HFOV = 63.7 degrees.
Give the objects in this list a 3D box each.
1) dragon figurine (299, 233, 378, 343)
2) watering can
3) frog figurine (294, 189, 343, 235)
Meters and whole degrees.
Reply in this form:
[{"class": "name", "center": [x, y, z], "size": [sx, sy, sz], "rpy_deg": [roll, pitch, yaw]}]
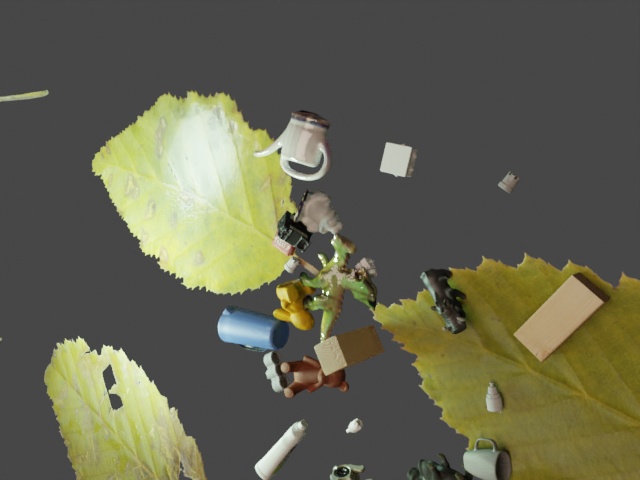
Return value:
[{"class": "dragon figurine", "center": [0.070, 0.170, 1.606], "size": [0.243, 0.406, 0.123], "rpy_deg": [3, 18, 42]}, {"class": "watering can", "center": [-0.088, -0.332, 1.748], "size": [0.350, 0.222, 0.104], "rpy_deg": [25, 13, 35]}, {"class": "frog figurine", "center": [0.005, -0.085, 1.692], "size": [0.159, 0.138, 0.122], "rpy_deg": [24, -10, -5]}]
